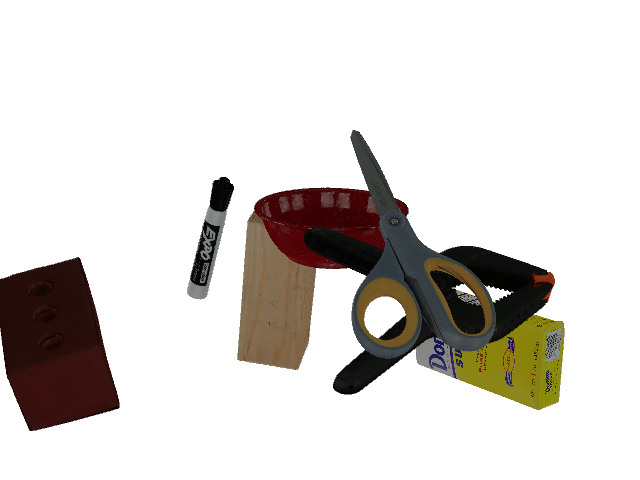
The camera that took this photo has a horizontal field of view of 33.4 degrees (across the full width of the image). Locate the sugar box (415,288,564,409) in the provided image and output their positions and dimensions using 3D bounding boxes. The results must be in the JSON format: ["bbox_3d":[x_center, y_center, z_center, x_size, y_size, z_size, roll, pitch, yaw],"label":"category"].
[{"bbox_3d":[0.184,0.116,1.186,0.177,0.093,0.048,15,19,43],"label":"sugar box"}]

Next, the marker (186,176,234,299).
[{"bbox_3d":[-0.097,-0.002,0.939,0.020,0.121,0.020,13,30,-8],"label":"marker"}]

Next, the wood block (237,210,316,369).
[{"bbox_3d":[-0.057,0.061,1.476,0.090,0.206,0.090,8,22,6],"label":"wood block"}]

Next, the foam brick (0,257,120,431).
[{"bbox_3d":[-0.150,0.059,0.606,0.053,0.051,0.078,-16,43,-12],"label":"foam brick"}]

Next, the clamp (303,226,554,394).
[{"bbox_3d":[0.093,0.055,0.885,0.210,0.164,0.036,1,-39,-5],"label":"clamp"}]

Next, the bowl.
[{"bbox_3d":[0.011,-0.010,1.117,0.162,0.055,0.162,0,17,0],"label":"bowl"}]

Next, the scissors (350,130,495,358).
[{"bbox_3d":[0.036,0.003,0.697,0.096,0.016,0.202,-25,52,-18],"label":"scissors"}]
